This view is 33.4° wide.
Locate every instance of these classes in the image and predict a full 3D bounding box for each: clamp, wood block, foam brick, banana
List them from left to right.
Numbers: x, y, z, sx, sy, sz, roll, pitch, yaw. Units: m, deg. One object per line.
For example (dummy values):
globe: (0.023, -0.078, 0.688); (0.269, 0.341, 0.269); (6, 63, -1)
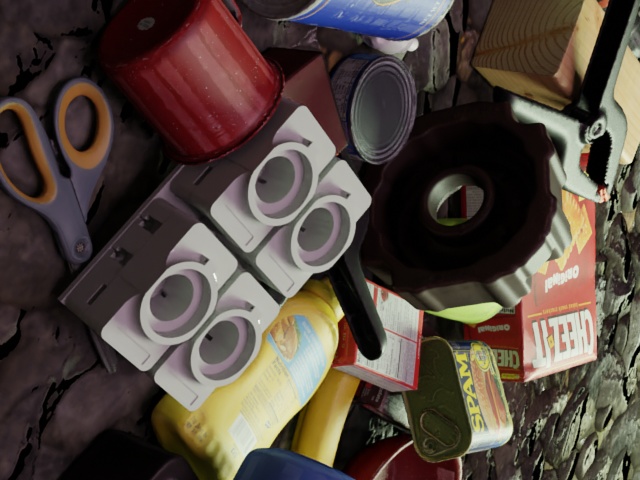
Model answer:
foam brick: (-0.022, -0.091, 0.760); (0.051, 0.053, 0.078); (-44, 131, -34)
clamp: (-0.005, 0.001, 0.783); (0.120, 0.039, 0.171); (13, 63, -44)
banana: (0.010, 0.149, 0.890); (0.069, 0.037, 0.198); (32, 77, -49)
wood block: (0.242, -0.157, 1.034); (0.205, 0.091, 0.090); (31, 78, -51)
clamp: (0.238, -0.115, 0.946); (0.164, 0.036, 0.210); (-44, 138, -8)

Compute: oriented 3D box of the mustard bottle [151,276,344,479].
mustard bottle: (-0.039, 0.094, 0.794); (0.191, 0.058, 0.096); (-49, 133, -30)

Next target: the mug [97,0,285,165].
mug: (-0.078, -0.116, 0.660); (0.081, 0.093, 0.117); (51, 46, -40)

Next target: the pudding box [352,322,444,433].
pudding box: (0.084, 0.126, 0.972); (0.113, 0.039, 0.090); (39, 70, -50)

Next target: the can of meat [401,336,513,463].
can of meat: (0.117, 0.136, 0.920); (0.083, 0.058, 0.102); (7, 66, -54)

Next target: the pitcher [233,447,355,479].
pitcher: (-0.056, 0.254, 0.666); (0.242, 0.145, 0.149); (-64, 153, -22)

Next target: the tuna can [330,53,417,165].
tuna can: (0.039, -0.105, 0.846); (0.085, 0.034, 0.086); (-20, 116, -47)

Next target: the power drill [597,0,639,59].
power drill: (0.304, -0.297, 1.066); (0.184, 0.057, 0.187); (54, 56, -27)

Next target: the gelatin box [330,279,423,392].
gelatin box: (0.046, 0.078, 0.868); (0.089, 0.030, 0.073); (26, 62, -43)

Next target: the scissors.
scissors: (-0.143, -0.014, 0.665); (0.096, 0.016, 0.201); (-49, 135, -29)

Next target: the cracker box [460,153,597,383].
cracker box: (0.208, 0.021, 1.037); (0.163, 0.072, 0.214); (-4, 93, -51)

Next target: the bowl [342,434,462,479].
bowl: (0.057, 0.235, 0.954); (0.161, 0.055, 0.162); (-22, 122, -40)

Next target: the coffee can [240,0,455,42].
coffee can: (0.019, -0.195, 0.736); (0.140, 0.103, 0.103); (-3, 104, -51)
